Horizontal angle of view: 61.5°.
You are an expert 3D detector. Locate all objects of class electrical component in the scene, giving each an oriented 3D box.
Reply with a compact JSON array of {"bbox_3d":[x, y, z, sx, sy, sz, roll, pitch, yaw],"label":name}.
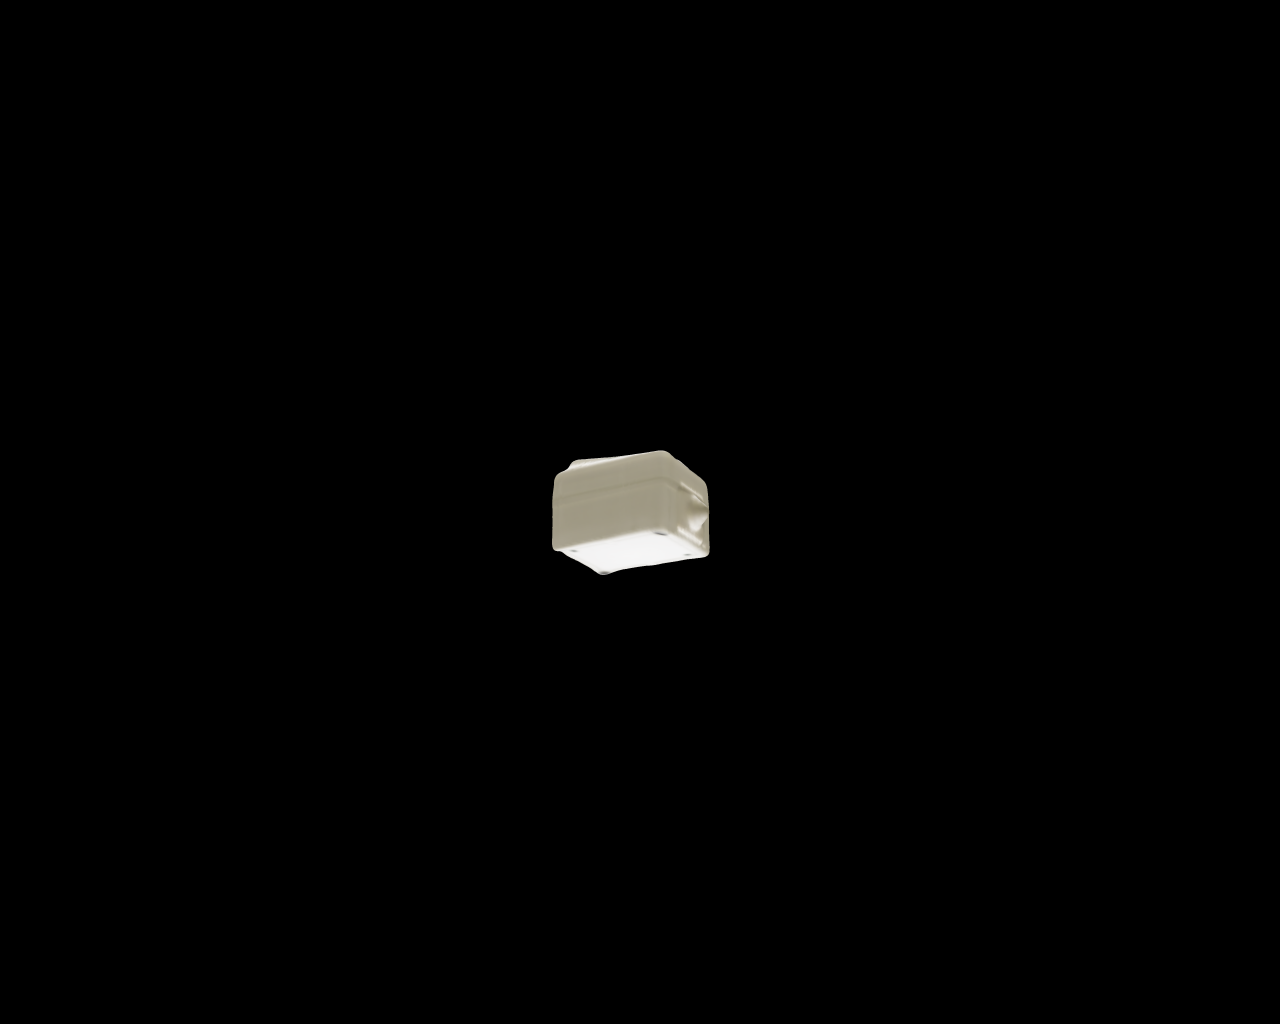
[{"bbox_3d":[0.001,-0.003,0.650,0.096,0.061,0.061,-11,-23,27],"label":"electrical component"}]
